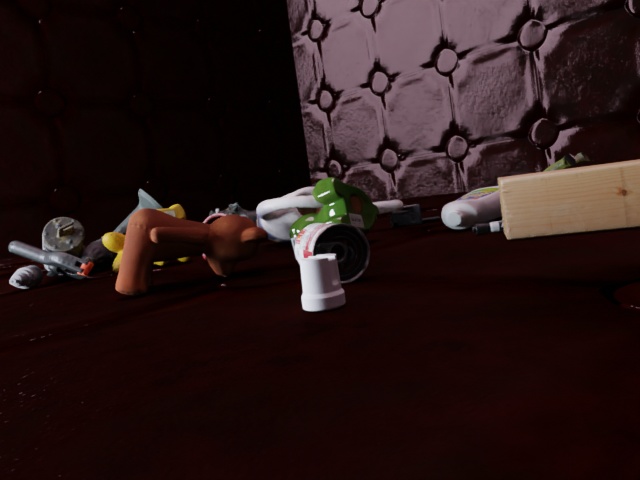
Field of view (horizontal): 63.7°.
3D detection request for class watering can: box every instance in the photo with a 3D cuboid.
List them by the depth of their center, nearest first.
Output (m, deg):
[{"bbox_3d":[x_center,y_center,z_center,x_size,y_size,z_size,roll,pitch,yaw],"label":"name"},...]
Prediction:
[{"bbox_3d":[0.004,-0.059,1.173,0.348,0.105,0.222,0,-11,-34],"label":"watering can"}]

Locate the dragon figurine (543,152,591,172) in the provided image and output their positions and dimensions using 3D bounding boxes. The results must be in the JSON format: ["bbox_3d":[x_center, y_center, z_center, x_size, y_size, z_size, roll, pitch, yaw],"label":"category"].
[{"bbox_3d":[0.525,-0.113,1.267,0.412,0.123,0.239,-9,-13,-37],"label":"dragon figurine"}]
